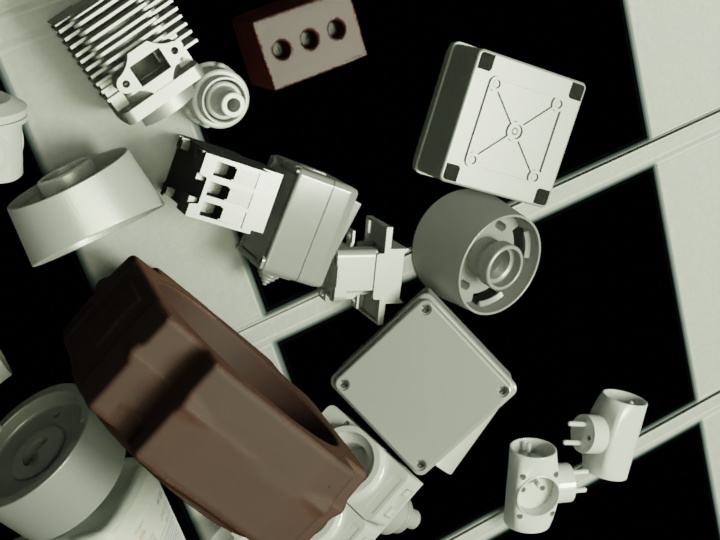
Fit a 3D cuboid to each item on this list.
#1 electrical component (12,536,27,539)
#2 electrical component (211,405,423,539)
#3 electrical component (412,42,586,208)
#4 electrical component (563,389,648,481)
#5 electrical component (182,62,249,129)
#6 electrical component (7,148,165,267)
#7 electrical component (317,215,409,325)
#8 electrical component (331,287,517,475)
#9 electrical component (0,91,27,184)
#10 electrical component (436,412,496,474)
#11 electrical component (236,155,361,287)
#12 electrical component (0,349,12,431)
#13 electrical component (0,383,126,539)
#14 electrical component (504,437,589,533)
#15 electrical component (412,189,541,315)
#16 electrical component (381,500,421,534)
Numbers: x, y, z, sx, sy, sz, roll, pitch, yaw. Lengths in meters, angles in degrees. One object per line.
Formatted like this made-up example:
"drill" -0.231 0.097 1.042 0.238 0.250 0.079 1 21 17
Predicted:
"electrical component" -0.247 0.257 0.820 0.062 0.061 0.096 -21 114 -17
"electrical component" -0.036 0.196 0.871 0.150 0.089 0.061 -48 156 -4
"electrical component" 0.111 -0.116 0.868 0.109 0.056 0.108 12 101 -27
"electrical component" 0.226 0.155 1.013 0.079 0.043 0.077 6 103 -26
"electrical component" -0.099 -0.122 0.767 0.048 0.062 0.048 -7 109 -22
"electrical component" -0.187 -0.040 0.735 0.099 0.099 0.064 -30 110 -13
"electrical component" 0.000 0.000 0.863 0.064 0.042 0.081 -1 106 -23
"electrical component" 0.052 0.089 0.874 0.109 0.056 0.108 -43 92 8
"electrical component" -0.257 -0.087 0.697 0.080 0.080 0.051 -4 113 -23
"electrical component" 0.072 0.125 0.933 0.079 0.044 0.077 37 89 -29
"electrical component" -0.048 -0.030 0.819 0.061 0.062 0.096 18 98 -28
"electrical component" -0.283 0.089 0.760 0.077 0.043 0.079 -30 117 -13
"electrical component" -0.219 0.142 0.773 0.108 0.108 0.060 -41 124 -8
"electrical component" 0.175 0.199 1.000 0.079 0.044 0.077 -2 107 -13
"electrical component" 0.101 -0.014 0.905 0.099 0.064 0.099 -17 122 -30
"electrical component" 0.026 0.210 0.940 0.062 0.048 0.048 29 93 -35
